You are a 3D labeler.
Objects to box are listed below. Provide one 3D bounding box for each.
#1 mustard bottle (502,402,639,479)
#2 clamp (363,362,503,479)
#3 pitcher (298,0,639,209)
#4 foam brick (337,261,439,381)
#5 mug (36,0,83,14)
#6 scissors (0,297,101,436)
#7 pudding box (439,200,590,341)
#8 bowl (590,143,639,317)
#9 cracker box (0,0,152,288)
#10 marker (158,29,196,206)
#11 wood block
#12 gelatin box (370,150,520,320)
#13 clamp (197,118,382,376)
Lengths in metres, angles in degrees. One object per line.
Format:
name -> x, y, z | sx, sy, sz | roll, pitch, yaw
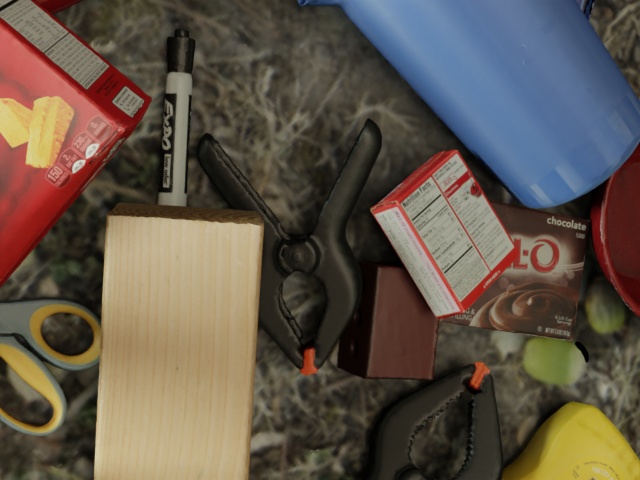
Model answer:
mustard bottle -> 0.148, 0.210, 0.773 | 0.191, 0.058, 0.096 | -36, 99, -14
clamp -> 0.055, 0.175, 0.735 | 0.164, 0.036, 0.210 | 22, 73, 6
pitcher -> 0.116, -0.147, 0.707 | 0.242, 0.149, 0.145 | 47, 38, -20
foam brick -> 0.048, 0.054, 0.732 | 0.051, 0.053, 0.078 | 5, 90, -20
mug -> -0.169, -0.184, 0.618 | 0.081, 0.093, 0.117 | -30, 124, -11
scissors -> -0.208, 0.030, 0.658 | 0.096, 0.016, 0.201 | -35, 104, -17
pudding box -> 0.133, 0.020, 0.768 | 0.113, 0.039, 0.090 | 10, 89, -21
bowl -> 0.257, -0.014, 0.798 | 0.161, 0.055, 0.162 | -1, 93, -25
cracker box -> -0.226, -0.078, 0.574 | 0.213, 0.072, 0.164 | 40, 108, -13
marker -> -0.093, -0.076, 0.692 | 0.020, 0.020, 0.121 | 3, 92, -20
wood block -> -0.086, 0.085, 0.650 | 0.090, 0.090, 0.206 | 3, 96, -6
gelatin box -> 0.083, -0.005, 0.703 | 0.073, 0.030, 0.089 | -40, 102, -37
clamp -> -0.005, 0.001, 0.703 | 0.120, 0.039, 0.171 | -12, 101, 13
